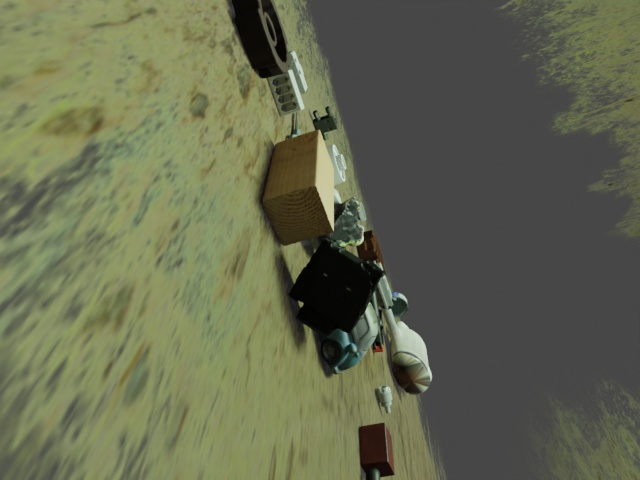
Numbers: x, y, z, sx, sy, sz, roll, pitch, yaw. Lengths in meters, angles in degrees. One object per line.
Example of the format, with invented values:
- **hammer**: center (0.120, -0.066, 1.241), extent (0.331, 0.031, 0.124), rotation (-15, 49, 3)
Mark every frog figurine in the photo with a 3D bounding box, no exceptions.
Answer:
- **frog figurine**: center (0.003, -0.051, 1.007), extent (0.161, 0.123, 0.135), rotation (35, -11, 46)

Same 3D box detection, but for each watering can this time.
- **watering can**: center (0.253, 0.322, 1.587), extent (0.344, 0.103, 0.228), rotation (56, 19, -14)
